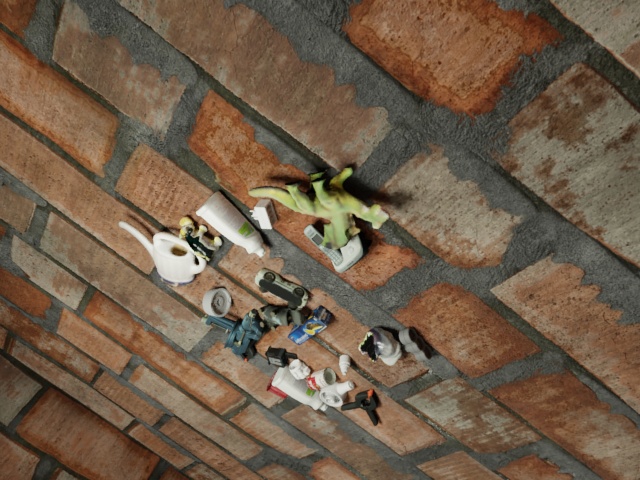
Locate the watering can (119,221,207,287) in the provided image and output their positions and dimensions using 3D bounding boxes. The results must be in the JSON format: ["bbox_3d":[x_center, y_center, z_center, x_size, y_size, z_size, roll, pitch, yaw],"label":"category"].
[{"bbox_3d":[-0.568,0.050,1.879,0.348,0.219,0.106,20,43,10],"label":"watering can"}]

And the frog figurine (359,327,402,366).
[{"bbox_3d":[0.229,0.366,1.763,0.159,0.124,0.136,13,-15,-31],"label":"frog figurine"}]

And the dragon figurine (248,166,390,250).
[{"bbox_3d":[0.004,-0.073,1.453,0.408,0.239,0.124,-7,23,30],"label":"dragon figurine"}]
